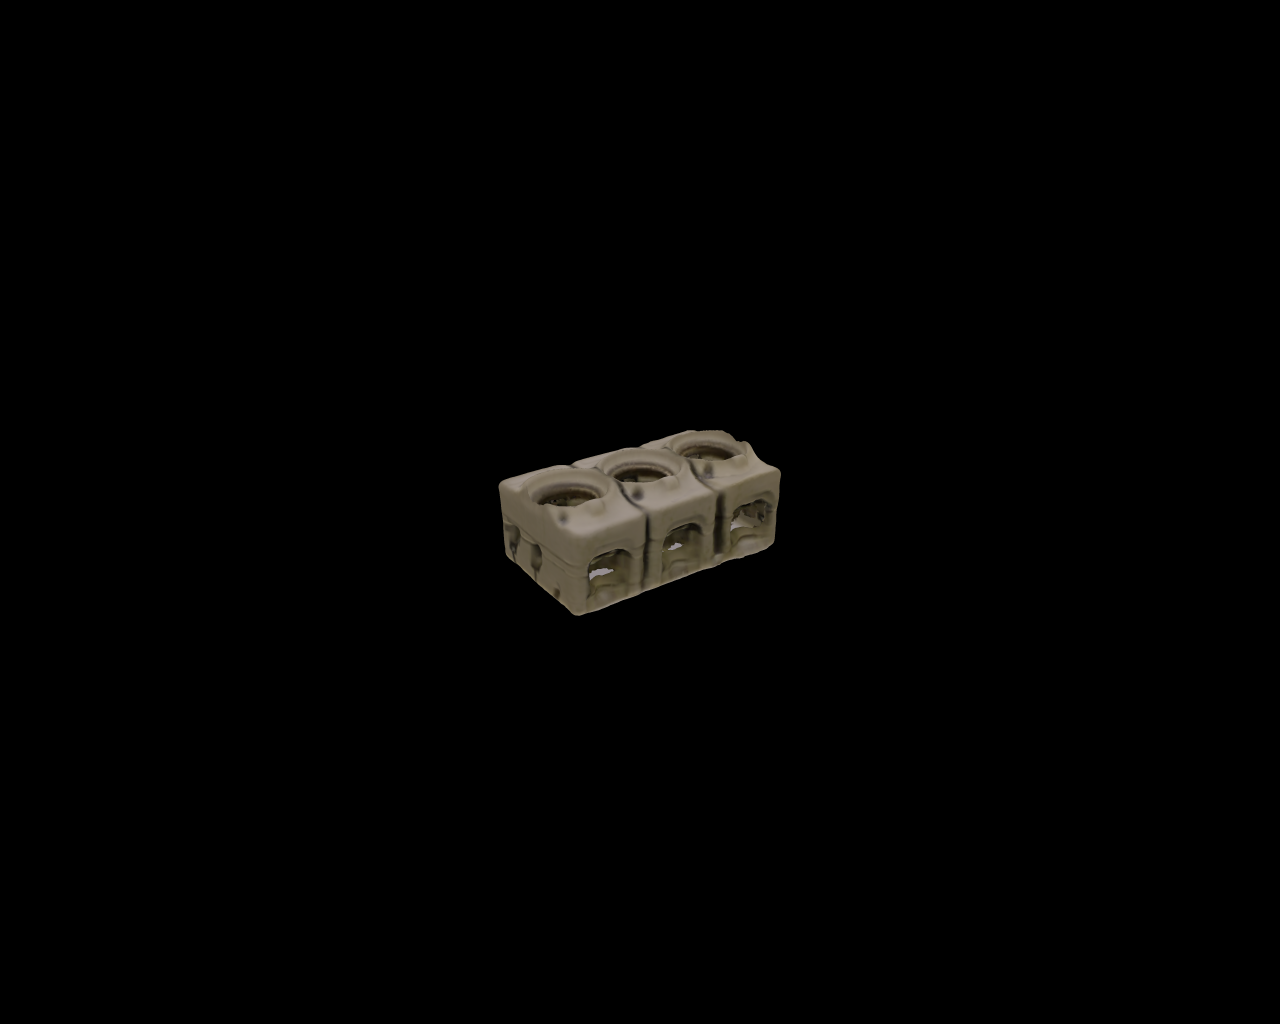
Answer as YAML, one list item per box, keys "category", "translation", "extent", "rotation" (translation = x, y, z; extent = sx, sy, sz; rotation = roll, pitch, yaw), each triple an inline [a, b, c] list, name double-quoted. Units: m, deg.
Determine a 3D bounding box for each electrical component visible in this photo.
- category: "electrical component"
  translation: [0.001, -0.003, 0.650]
  extent: [0.150, 0.061, 0.089]
  rotation: [-18, 32, -31]
